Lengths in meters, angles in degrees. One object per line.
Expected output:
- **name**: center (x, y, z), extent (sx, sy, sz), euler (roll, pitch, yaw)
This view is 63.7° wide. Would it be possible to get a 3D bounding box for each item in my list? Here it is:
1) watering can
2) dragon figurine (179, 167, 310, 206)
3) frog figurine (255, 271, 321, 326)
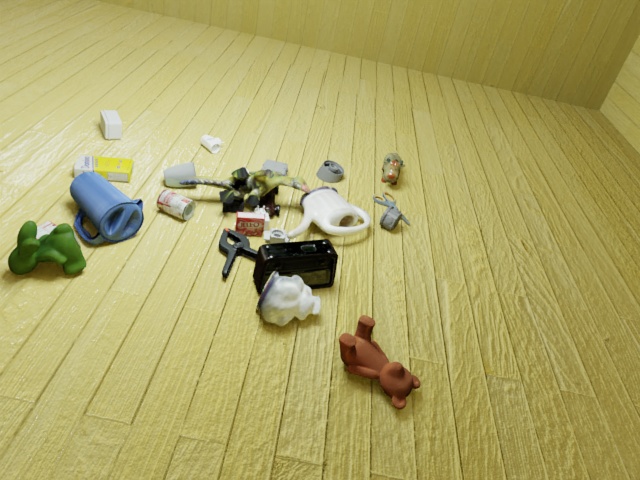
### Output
- **watering can**: center (0.005, -0.085, 1.696), extent (0.349, 0.102, 0.228), euler (-7, 39, -34)
- **dragon figurine**: center (-0.236, -0.197, 1.732), extent (0.410, 0.121, 0.245), euler (8, 14, 12)
- **frog figurine**: center (-0.076, 0.163, 1.344), extent (0.159, 0.121, 0.139), euler (25, 69, 1)
